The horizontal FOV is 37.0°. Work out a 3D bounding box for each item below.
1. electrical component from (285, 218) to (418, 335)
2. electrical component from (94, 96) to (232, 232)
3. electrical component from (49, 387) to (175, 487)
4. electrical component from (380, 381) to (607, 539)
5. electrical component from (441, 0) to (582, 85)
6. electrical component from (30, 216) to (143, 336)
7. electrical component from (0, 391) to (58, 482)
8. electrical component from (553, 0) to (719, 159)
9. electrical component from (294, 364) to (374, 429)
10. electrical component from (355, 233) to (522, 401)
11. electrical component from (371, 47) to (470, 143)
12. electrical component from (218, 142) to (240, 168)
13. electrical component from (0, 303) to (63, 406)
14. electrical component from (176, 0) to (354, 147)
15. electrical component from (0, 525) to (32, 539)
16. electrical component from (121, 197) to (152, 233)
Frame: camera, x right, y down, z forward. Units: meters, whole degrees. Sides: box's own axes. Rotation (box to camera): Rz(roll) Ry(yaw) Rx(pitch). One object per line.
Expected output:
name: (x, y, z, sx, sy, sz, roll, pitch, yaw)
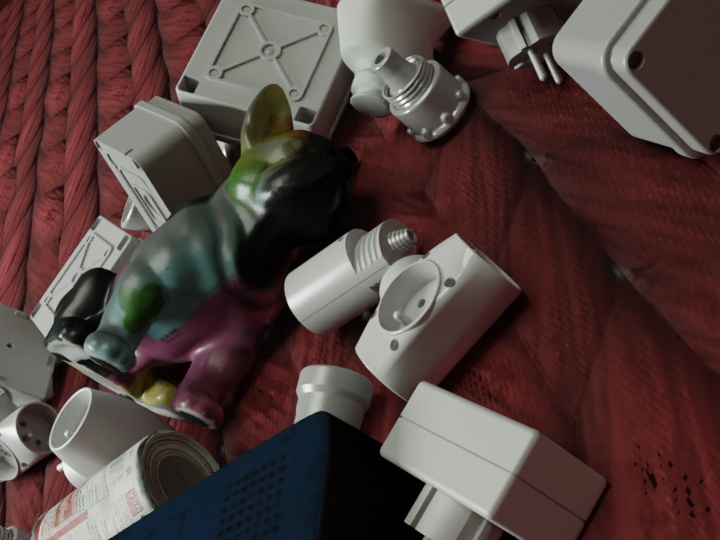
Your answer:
electrical component: (0.000, 0.000, 0.614, 0.081, 0.043, 0.043, -34, 35, 31)
electrical component: (-0.131, -0.063, 0.784, 0.057, 0.113, 0.078, -42, 39, -19)
electrical component: (-0.164, 0.118, 0.689, 0.079, 0.077, 0.043, -32, 36, 34)
electrical component: (0.044, 0.097, 0.444, 0.075, 0.047, 0.083, -59, 29, -8)
electrical component: (0.094, -0.139, 0.607, 0.047, 0.083, 0.075, -31, 75, 35)
electrical component: (-0.210, 0.020, 0.882, 0.108, 0.056, 0.109, -56, 29, -5)
electrical component: (-0.288, 0.124, 0.862, 0.077, 0.079, 0.044, -29, 12, 36)
electrical component: (0.154, -0.116, 0.483, 0.113, 0.078, 0.057, -53, 26, 1)
electrical component: (-0.017, 0.078, 0.561, 0.040, 0.040, 0.046, -17, 51, 47)
electrical component: (0.033, 0.017, 0.548, 0.077, 0.044, 0.079, -49, 29, 8)
electrical component: (0.034, -0.113, 0.667, 0.048, 0.062, 0.048, -36, 34, 29)
electrical component: (-0.090, -0.100, 0.850, 0.079, 0.043, 0.077, -33, 35, 32)
electrical component: (-0.308, 0.077, 0.921, 0.048, 0.100, 0.099, -48, 27, 36)
electrical component: (-0.063, -0.143, 0.789, 0.056, 0.109, 0.108, 84, -156, -62)
electrical component: (-0.247, 0.193, 0.745, 0.035, 0.061, 0.035, -36, 34, 29)
electrical component: (-0.152, -0.044, 0.857, 0.044, 0.065, 0.044, -54, 25, 40)
